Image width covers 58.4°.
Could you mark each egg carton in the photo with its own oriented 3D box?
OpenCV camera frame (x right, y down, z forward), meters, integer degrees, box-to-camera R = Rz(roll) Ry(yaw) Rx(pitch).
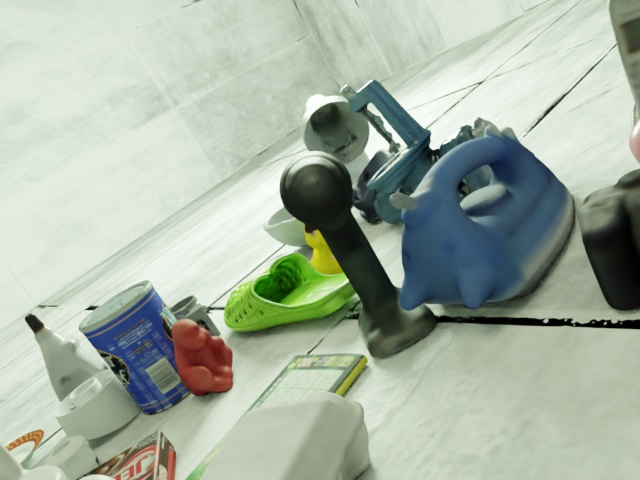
[{"bbox_3d":[-0.029,0.173,0.400,0.107,0.069,0.150,-20,19,33],"label":"egg carton"}]

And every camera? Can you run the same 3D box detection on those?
[{"bbox_3d":[0.243,-0.001,0.380,0.142,0.101,0.137,-17,21,41],"label":"camera"}]

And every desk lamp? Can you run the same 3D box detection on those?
[{"bbox_3d":[0.041,-0.176,1.089,0.118,0.214,0.203,-30,16,3],"label":"desk lamp"}]

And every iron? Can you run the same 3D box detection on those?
[{"bbox_3d":[0.166,-0.041,0.573,0.259,0.141,0.118,-41,19,-34],"label":"iron"}]

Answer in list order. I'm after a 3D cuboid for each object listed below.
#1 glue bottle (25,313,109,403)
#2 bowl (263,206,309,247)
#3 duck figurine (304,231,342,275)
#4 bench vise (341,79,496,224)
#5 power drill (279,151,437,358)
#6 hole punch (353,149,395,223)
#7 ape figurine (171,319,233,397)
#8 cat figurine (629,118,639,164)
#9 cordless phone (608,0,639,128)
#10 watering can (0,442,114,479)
[{"bbox_3d":[-0.358,0.174,0.812,0.078,0.173,0.037,-31,16,-3],"label":"glue bottle"},{"bbox_3d":[-0.013,-0.036,1.014,0.167,0.075,0.167,-28,16,9],"label":"bowl"},{"bbox_3d":[0.008,0.003,0.832,0.077,0.086,0.104,-32,16,-6],"label":"duck figurine"},{"bbox_3d":[0.135,-0.142,0.799,0.207,0.220,0.121,-24,17,22],"label":"bench vise"},{"bbox_3d":[0.029,0.004,0.557,0.075,0.209,0.229,-30,16,1],"label":"power drill"},{"bbox_3d":[0.094,-0.092,0.959,0.101,0.091,0.108,-31,16,-2],"label":"hole punch"},{"bbox_3d":[-0.146,0.136,0.688,0.076,0.092,0.078,-17,21,40],"label":"ape figurine"},{"bbox_3d":[0.314,-0.085,0.479,0.128,0.118,0.067,-33,16,-10],"label":"cat figurine"},{"bbox_3d":[0.360,-0.174,0.546,0.094,0.185,0.147,-41,19,-33],"label":"cordless phone"},{"bbox_3d":[-0.223,0.213,0.399,0.173,0.194,0.100,-36,17,-19],"label":"watering can"}]
